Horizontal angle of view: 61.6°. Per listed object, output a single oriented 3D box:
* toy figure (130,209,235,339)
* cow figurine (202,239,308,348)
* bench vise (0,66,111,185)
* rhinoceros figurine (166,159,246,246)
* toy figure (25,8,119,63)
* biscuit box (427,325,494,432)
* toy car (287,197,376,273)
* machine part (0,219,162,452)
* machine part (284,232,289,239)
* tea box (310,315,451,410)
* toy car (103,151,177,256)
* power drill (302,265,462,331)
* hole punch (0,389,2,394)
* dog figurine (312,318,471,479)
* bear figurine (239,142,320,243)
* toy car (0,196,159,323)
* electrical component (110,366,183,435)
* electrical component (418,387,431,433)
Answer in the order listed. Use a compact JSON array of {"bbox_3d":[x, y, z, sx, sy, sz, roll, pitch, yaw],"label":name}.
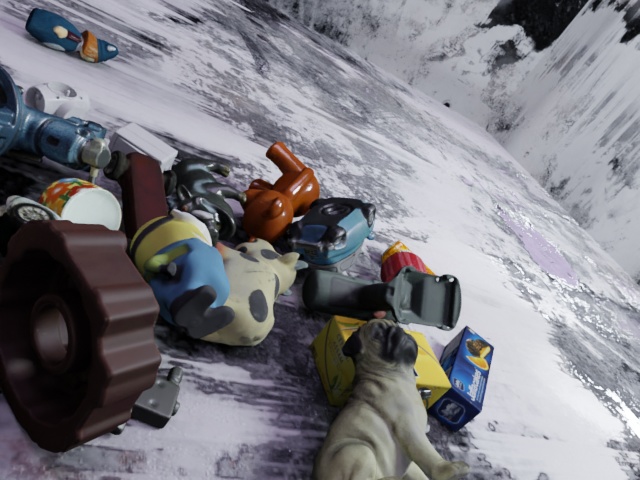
[{"bbox_3d":[-0.144,0.029,0.544,0.089,0.082,0.180,-12,32,-17],"label":"toy figure"},{"bbox_3d":[-0.086,0.058,0.682,0.127,0.085,0.195,23,26,-12],"label":"cow figurine"},{"bbox_3d":[-0.363,-0.129,0.596,0.224,0.129,0.240,34,8,12],"label":"bench vise"},{"bbox_3d":[-0.170,-0.056,0.777,0.112,0.073,0.190,17,32,-35],"label":"rhinoceros figurine"},{"bbox_3d":[-0.444,-0.362,0.972,0.154,0.058,0.064,19,36,-40],"label":"toy figure"},{"bbox_3d":[0.217,0.206,0.823,0.063,0.059,0.202,40,27,7],"label":"biscuit box"},{"bbox_3d":[0.023,0.000,0.827,0.109,0.102,0.162,6,30,26],"label":"toy car"},{"bbox_3d":[-0.200,0.073,0.432,0.179,0.179,0.056,48,26,23],"label":"machine part"},{"bbox_3d":[-0.002,-0.003,0.933,0.084,0.039,0.139,35,27,17],"label":"machine part"},{"bbox_3d":[0.081,0.168,0.717,0.169,0.068,0.098,16,33,-36],"label":"tea box"},{"bbox_3d":[-0.221,-0.027,0.674,0.089,0.053,0.202,21,44,-47],"label":"toy car"},{"bbox_3d":[0.106,0.084,0.769,0.232,0.086,0.207,13,-6,-25],"label":"power drill"},{"bbox_3d":[-0.307,0.086,0.373,0.142,0.092,0.116,26,24,-11],"label":"hole punch"},{"bbox_3d":[0.041,0.182,0.563,0.172,0.121,0.191,-3,50,-27],"label":"dog figurine"},{"bbox_3d":[-0.082,-0.065,0.856,0.132,0.120,0.196,37,32,10],"label":"bear figurine"},{"bbox_3d":[-0.249,0.037,0.530,0.202,0.073,0.056,40,22,8],"label":"toy car"},{"bbox_3d":[-0.164,0.149,0.509,0.063,0.021,0.094,29,27,-14],"label":"electrical component"},{"bbox_3d":[0.089,0.216,0.647,0.102,0.078,0.045,11,17,-32],"label":"electrical component"}]
